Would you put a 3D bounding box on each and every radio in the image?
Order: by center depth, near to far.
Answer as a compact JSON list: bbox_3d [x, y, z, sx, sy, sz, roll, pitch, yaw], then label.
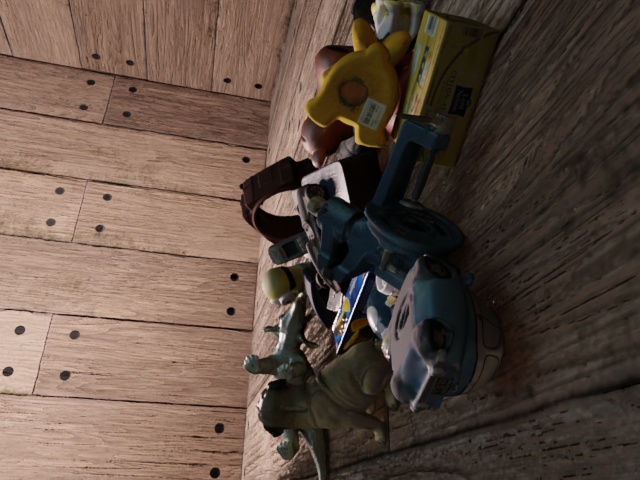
[{"bbox_3d":[0.042,-0.075,0.977,0.230,0.073,0.131,175,79,-73],"label":"radio"}]

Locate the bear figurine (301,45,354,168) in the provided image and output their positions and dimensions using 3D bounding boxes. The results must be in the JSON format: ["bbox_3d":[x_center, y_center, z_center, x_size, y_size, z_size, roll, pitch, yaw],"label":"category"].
[{"bbox_3d":[0.038,-0.227,0.925,0.120,0.132,0.195,-115,27,-59],"label":"bear figurine"}]

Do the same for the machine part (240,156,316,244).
[{"bbox_3d":[-0.068,-0.084,1.257,0.201,0.201,0.087,43,-153,-46],"label":"machine part"}]

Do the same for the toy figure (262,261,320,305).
[{"bbox_3d":[-0.057,0.092,1.222,0.089,0.180,0.082,48,127,17],"label":"toy figure"}]

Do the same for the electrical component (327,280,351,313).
[{"bbox_3d":[0.054,0.081,1.000,0.134,0.058,0.114,173,106,-77],"label":"electrical component"}]

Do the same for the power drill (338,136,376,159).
[{"bbox_3d":[0.069,-0.217,1.088,0.231,0.086,0.207,105,159,-45],"label":"power drill"}]

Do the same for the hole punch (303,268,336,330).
[{"bbox_3d":[0.009,0.119,1.123,0.142,0.092,0.115,-136,51,-72],"label":"hole punch"}]

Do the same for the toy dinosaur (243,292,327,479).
[{"bbox_3d":[-0.042,0.320,1.139,0.192,0.131,0.404,-12,-93,-67],"label":"toy dinosaur"}]

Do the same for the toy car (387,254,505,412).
[{"bbox_3d":[0.126,0.092,0.523,0.162,0.103,0.109,-82,7,-61],"label":"toy car"}]

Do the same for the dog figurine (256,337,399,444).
[{"bbox_3d":[0.010,0.213,0.798,0.121,0.191,0.172,-143,63,-77],"label":"dog figurine"}]

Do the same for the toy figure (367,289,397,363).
[{"bbox_3d":[0.103,0.127,0.742,0.064,0.058,0.155,59,-172,-31],"label":"toy figure"}]

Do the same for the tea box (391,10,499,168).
[{"bbox_3d":[0.150,-0.188,0.673,0.098,0.068,0.169,-99,19,-58],"label":"tea box"}]

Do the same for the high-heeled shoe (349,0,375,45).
[{"bbox_3d":[0.108,-0.416,1.096,0.248,0.086,0.145,-59,-11,22],"label":"high-heeled shoe"}]

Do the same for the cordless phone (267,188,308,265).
[{"bbox_3d":[-0.043,-0.034,1.156,0.089,0.184,0.146,-93,-23,-70],"label":"cordless phone"}]

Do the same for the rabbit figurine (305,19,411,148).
[{"bbox_3d":[0.059,-0.226,0.767,0.173,0.122,0.162,-56,-18,-72],"label":"rabbit figurine"}]

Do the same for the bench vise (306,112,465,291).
[{"bbox_3d":[0.088,-0.044,0.644,0.224,0.129,0.240,41,124,38],"label":"bench vise"}]

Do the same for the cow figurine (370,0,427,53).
[{"bbox_3d":[0.125,-0.362,0.922,0.167,0.068,0.098,-105,19,-64],"label":"cow figurine"}]

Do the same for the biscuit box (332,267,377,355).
[{"bbox_3d":[0.075,0.104,0.869,0.059,0.063,0.202,-98,19,-49],"label":"biscuit box"}]

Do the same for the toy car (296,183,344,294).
[{"bbox_3d":[-0.002,-0.003,0.951,0.089,0.053,0.202,136,122,-66],"label":"toy car"}]
